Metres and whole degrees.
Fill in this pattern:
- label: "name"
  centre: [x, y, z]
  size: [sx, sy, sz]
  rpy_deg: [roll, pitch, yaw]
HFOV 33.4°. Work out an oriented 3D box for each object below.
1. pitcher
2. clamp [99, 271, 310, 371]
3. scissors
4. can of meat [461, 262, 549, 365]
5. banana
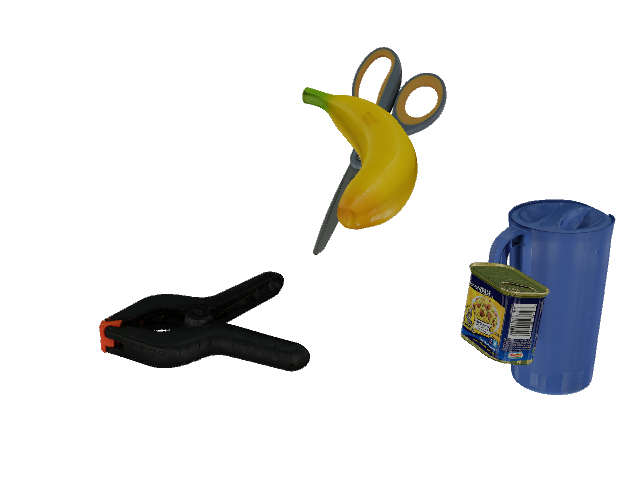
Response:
- label: "pitcher"
  centre: [0.300, 0.077, 1.397]
  size: [0.149, 0.243, 0.144]
  rpy_deg: [5, 21, 15]
- label: "clamp"
  centre: [-0.098, 0.066, 0.902]
  size: [0.171, 0.039, 0.120]
  rpy_deg: [2, 28, -7]
- label: "scissors"
  centre: [0.057, -0.078, 0.967]
  size: [0.096, 0.202, 0.016]
  rpy_deg: [8, -11, 11]
- label: "can of meat"
  centre: [0.198, 0.079, 1.161]
  size: [0.057, 0.084, 0.102]
  rpy_deg: [2, 16, -22]
- label: "banana"
  centre: [0.032, -0.055, 0.725]
  size: [0.069, 0.037, 0.198]
  rpy_deg: [-3, 29, -7]
